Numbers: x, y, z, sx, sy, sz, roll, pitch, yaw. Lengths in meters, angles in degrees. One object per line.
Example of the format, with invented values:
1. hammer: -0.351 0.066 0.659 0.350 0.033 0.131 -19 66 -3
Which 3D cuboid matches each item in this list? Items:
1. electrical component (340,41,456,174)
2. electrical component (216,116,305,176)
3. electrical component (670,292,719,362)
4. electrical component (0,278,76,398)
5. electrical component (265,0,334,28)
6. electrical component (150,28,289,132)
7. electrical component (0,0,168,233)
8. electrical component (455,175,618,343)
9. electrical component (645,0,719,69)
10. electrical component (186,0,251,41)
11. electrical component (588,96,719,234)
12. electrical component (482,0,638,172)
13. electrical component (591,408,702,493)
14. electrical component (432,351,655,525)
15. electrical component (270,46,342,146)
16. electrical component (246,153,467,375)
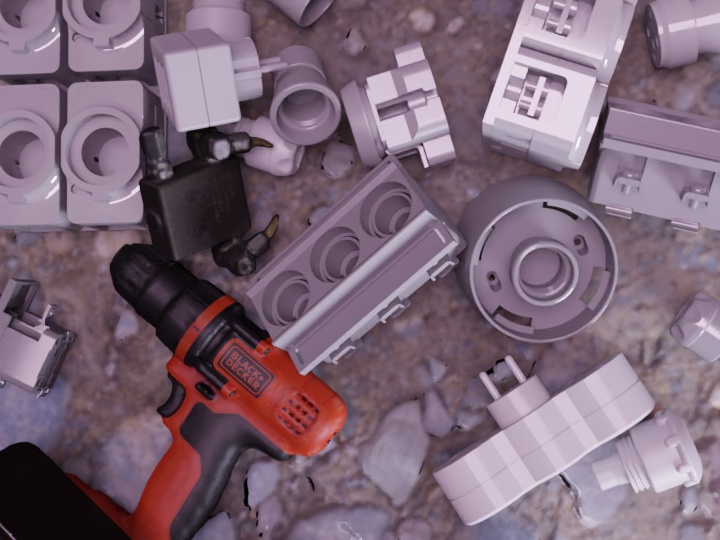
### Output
1. electrical component: 0.022 -0.097 0.680 0.057 0.058 0.078 -17 85 2
2. electrical component: -0.068 -0.084 0.700 0.061 0.035 0.035 18 89 10
3. electrical component: 0.224 0.043 0.660 0.061 0.035 0.035 35 91 4
4. electrical component: -0.226 0.049 0.706 0.064 0.042 0.081 26 90 5
5. electrical component: -0.041 -0.212 0.699 0.077 0.044 0.079 42 92 7
6. electrical component: -0.082 -0.120 0.655 0.077 0.065 0.047 -13 113 -13
7. electrical component: -0.185 -0.120 0.702 0.105 0.060 0.186 -1 86 6
8. electrical component: 0.110 -0.006 0.671 0.099 0.064 0.099 0 103 0
9. electrical component: 0.210 -0.151 0.668 0.055 0.045 0.045 -11 85 6
10. electrical component: -0.092 -0.164 0.703 0.043 0.043 0.062 0 86 6
11. electrical component: 0.204 -0.059 0.653 0.121 0.078 0.063 13 110 7
12. electrical component: 0.128 -0.142 0.654 0.062 0.089 0.150 19 89 7
13. electrical component: 0.174 0.116 0.657 0.062 0.048 0.048 -24 84 12
14. electrical component: 0.103 0.089 0.662 0.138 0.052 0.073 -33 83 3
15. electrical component: -0.037 -0.114 0.683 0.044 0.065 0.044 -5 128 -6
16. electrical component: 0.000 0.000 0.658 0.121 0.063 0.078 -41 54 13
